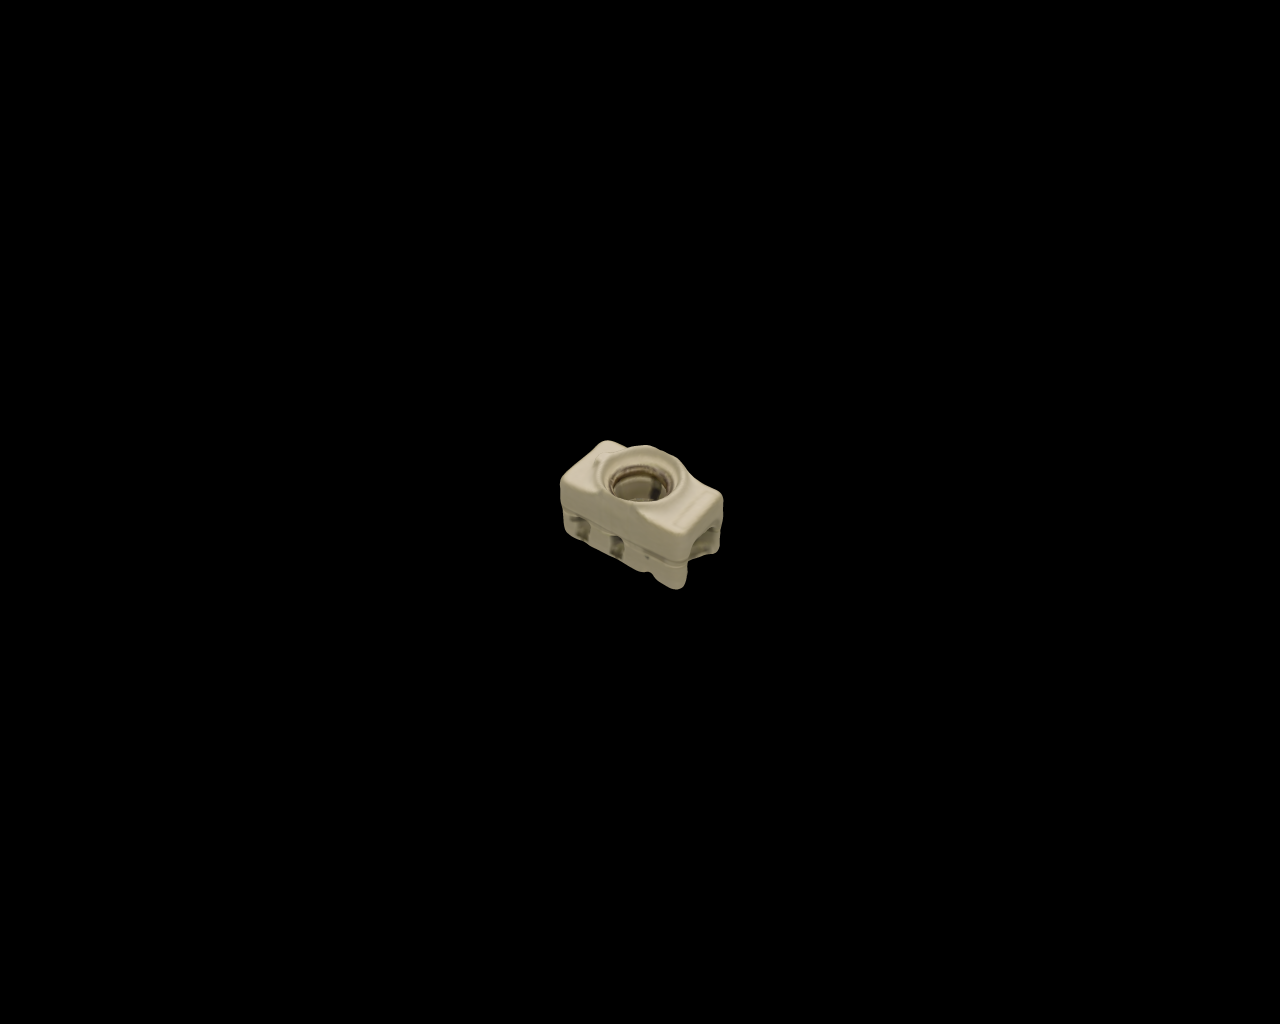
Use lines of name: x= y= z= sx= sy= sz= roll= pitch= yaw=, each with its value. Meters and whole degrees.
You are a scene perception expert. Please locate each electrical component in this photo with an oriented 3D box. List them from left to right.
electrical component: x=0.001 y=-0.003 z=0.650 sx=0.089 sy=0.055 sz=0.050 roll=27 pitch=50 yaw=25
